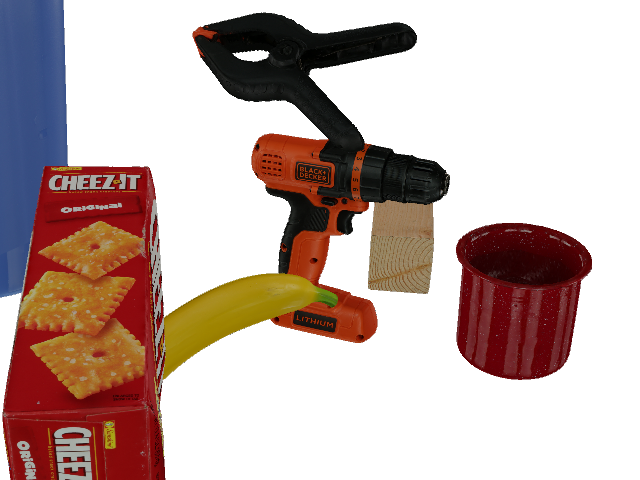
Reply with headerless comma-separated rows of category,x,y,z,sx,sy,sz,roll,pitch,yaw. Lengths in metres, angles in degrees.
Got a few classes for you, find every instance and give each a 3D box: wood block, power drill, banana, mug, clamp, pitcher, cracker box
wood block,0.123,-0.008,1.612,0.091,0.090,0.206,4,25,3
power drill,0.023,-0.002,0.993,0.185,0.188,0.057,11,22,18
banana,-0.084,0.071,0.812,0.198,0.069,0.037,-25,36,3
mug,0.135,0.039,0.764,0.093,0.081,0.117,-8,30,-16
clamp,-0.013,-0.141,0.822,0.172,0.120,0.039,26,-30,20
pitcher,-0.231,-0.085,0.677,0.149,0.243,0.145,-4,26,-10
cracker box,-0.120,0.080,0.583,0.072,0.164,0.214,-1,34,-7
